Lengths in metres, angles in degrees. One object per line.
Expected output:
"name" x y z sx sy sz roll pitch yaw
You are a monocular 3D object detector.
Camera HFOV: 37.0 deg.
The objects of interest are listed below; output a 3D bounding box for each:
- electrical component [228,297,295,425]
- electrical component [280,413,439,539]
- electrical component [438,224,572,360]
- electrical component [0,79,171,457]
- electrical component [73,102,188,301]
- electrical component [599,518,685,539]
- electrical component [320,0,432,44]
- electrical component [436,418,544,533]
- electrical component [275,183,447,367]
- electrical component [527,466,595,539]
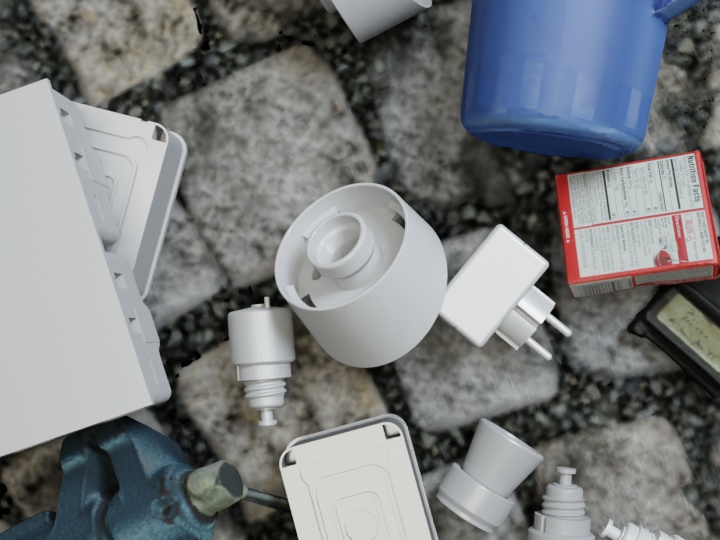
"electrical component" -0.060 0.057 0.666 0.040 0.040 0.078 -4 86 3
"electrical component" 0.003 0.150 0.648 0.078 0.057 0.113 -16 86 3
"electrical component" 0.093 0.023 0.655 0.077 0.047 0.065 40 89 5
"electrical component" -0.188 0.002 0.609 0.105 0.060 0.186 -19 86 2
"electrical component" -0.160 -0.040 0.670 0.078 0.057 0.113 15 88 4
"electrical component" 0.180 0.175 0.644 0.078 0.040 0.040 33 89 5
"electrical component" -0.002 -0.189 0.652 0.064 0.099 0.099 -33 85 7
"electrical component" 0.078 0.124 0.651 0.045 0.045 0.055 32 89 5
"electrical component" 0.000 0.000 0.645 0.099 0.064 0.099 -18 49 22
"electrical component" 0.121 0.159 0.648 0.040 0.040 0.078 5 87 4
